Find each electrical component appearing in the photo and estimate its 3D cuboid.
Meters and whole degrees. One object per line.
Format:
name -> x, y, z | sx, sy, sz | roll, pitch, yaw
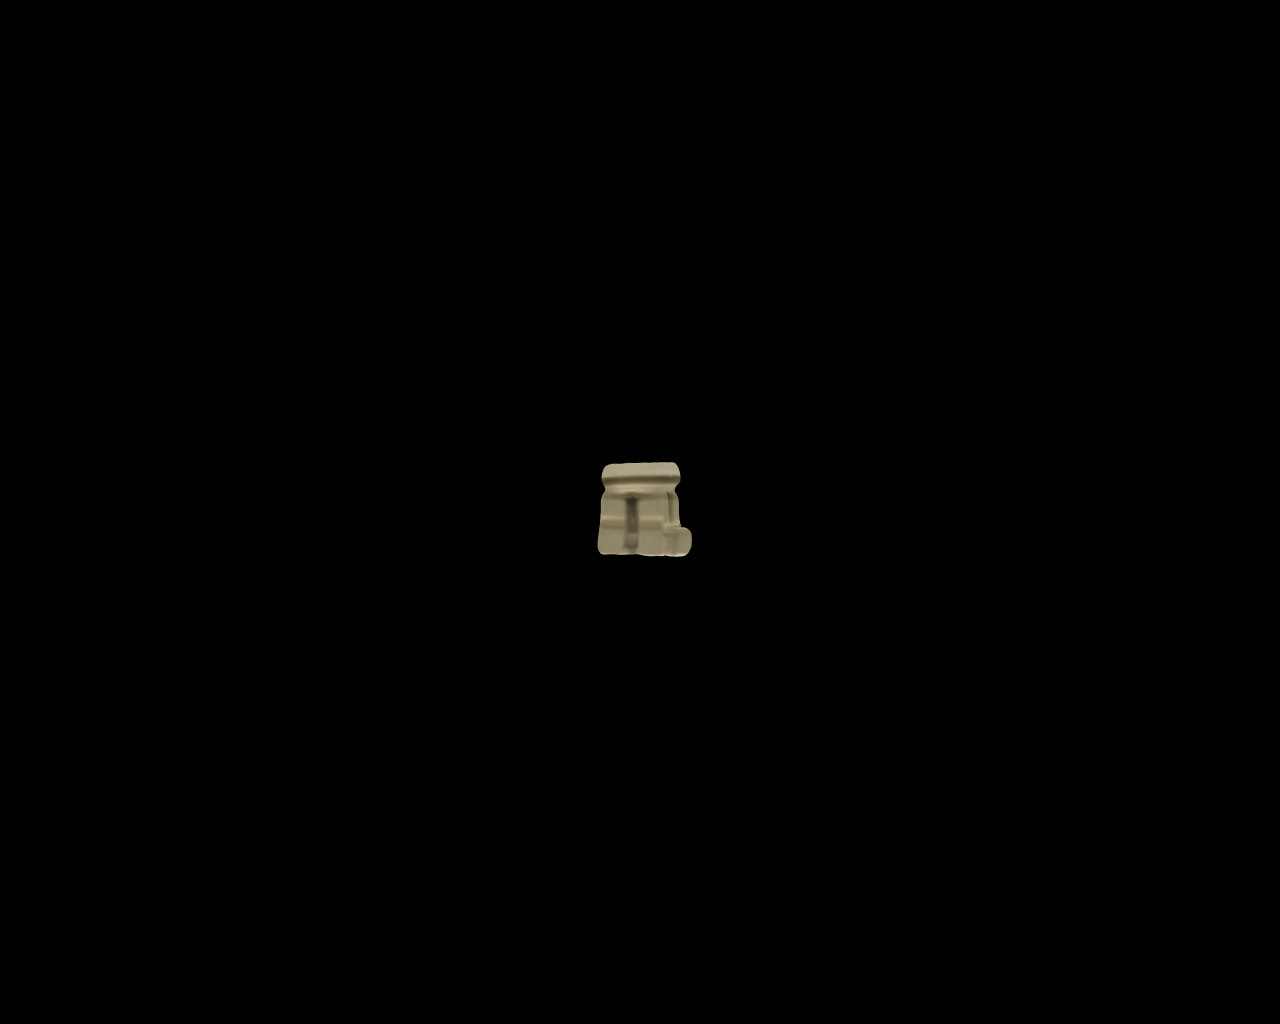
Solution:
electrical component -> 0.001, -0.003, 0.650 | 0.066, 0.055, 0.048 | 0, 0, 17
